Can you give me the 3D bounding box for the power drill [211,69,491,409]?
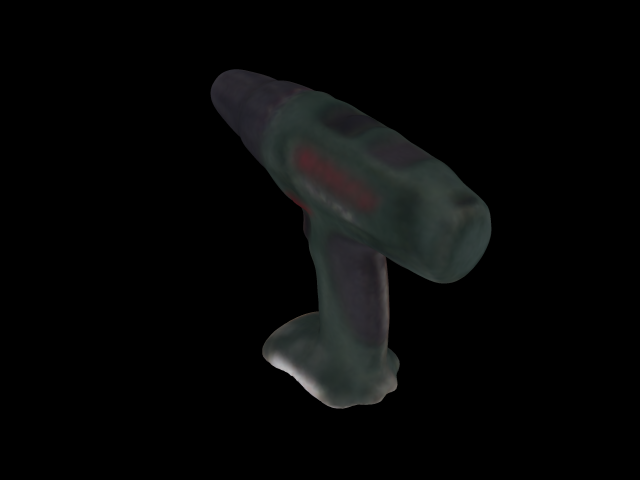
[{"bbox_3d":[0.004,0.001,0.400,0.228,0.208,0.076,25,37,39],"label":"power drill"}]
